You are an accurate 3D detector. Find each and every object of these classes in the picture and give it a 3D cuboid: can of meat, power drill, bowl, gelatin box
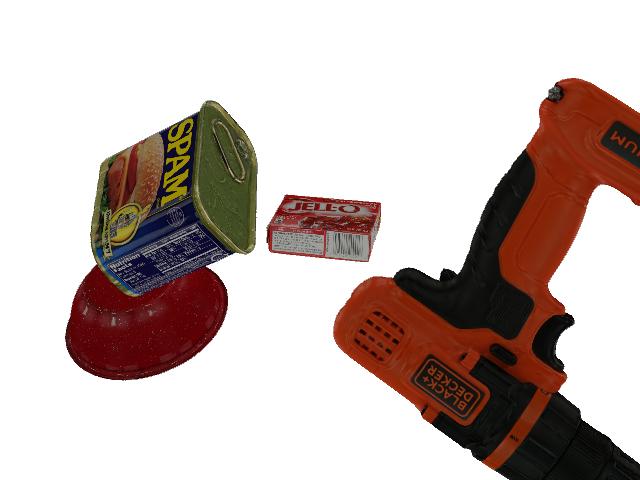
[{"bbox_3d":[-0.089,-0.024,0.646,0.084,0.102,0.057,-24,-47,22],"label":"can of meat"},{"bbox_3d":[0.124,0.030,0.527,0.184,0.188,0.057,35,11,5],"label":"power drill"},{"bbox_3d":[-0.172,0.054,1.009,0.162,0.055,0.162,-8,41,7],"label":"bowl"},{"bbox_3d":[0.004,-0.012,0.923,0.089,0.030,0.073,6,24,9],"label":"gelatin box"}]

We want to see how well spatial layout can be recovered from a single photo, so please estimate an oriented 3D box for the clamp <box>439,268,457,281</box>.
[{"bbox_3d":[0.145,0.076,1.046,0.172,0.039,0.120,27,38,32],"label":"clamp"}]
